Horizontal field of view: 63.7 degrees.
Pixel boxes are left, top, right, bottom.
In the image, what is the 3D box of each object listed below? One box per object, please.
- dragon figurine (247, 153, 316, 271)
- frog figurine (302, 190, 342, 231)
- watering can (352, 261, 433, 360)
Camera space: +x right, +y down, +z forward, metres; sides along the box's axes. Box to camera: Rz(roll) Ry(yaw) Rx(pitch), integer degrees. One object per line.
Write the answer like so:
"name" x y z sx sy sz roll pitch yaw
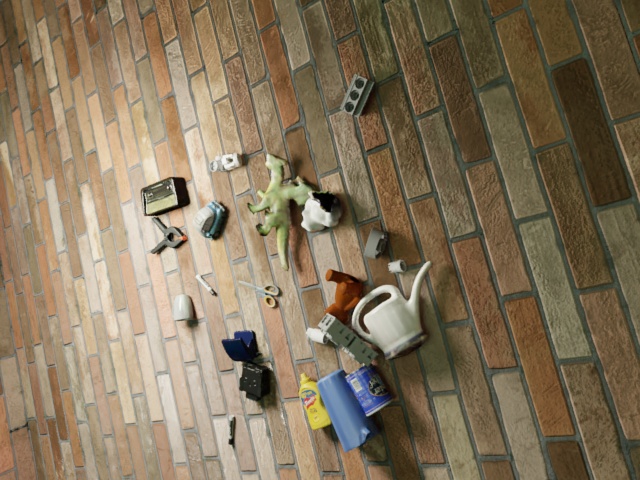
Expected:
"dragon figurine" -0.115 -0.116 1.851 0.240 0.123 0.411 -27 86 22
"frog figurine" 0.005 -0.089 1.776 0.138 0.125 0.155 33 139 16
"watering can" 0.256 0.234 1.611 0.343 0.104 0.227 -37 74 24
